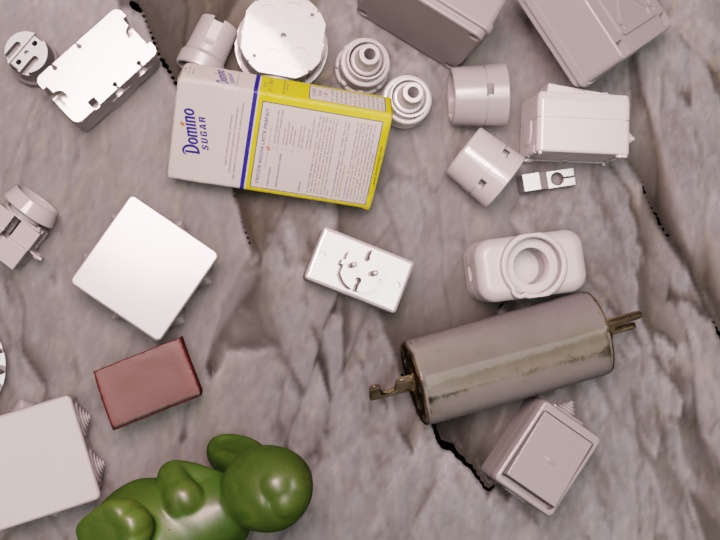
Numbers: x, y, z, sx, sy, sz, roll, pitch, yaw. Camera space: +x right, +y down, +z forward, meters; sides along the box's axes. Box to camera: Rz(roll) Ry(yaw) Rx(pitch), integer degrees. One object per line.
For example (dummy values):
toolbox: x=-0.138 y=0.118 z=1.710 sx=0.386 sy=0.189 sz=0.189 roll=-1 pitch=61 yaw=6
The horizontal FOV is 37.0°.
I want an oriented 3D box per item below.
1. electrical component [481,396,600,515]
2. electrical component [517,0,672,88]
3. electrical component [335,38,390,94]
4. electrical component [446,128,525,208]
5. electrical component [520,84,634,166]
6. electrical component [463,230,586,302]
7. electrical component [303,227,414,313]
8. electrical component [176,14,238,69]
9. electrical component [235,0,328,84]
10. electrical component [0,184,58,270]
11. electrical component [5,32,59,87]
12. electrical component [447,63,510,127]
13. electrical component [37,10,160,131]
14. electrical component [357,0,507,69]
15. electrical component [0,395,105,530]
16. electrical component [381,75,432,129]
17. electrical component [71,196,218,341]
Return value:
electrical component: x=0.160 y=0.154 z=0.927 sx=0.062 sy=0.061 sz=0.096 roll=35 pitch=85 yaw=-4
electrical component: x=0.200 y=-0.226 z=0.921 sx=0.109 sy=0.056 sz=0.108 roll=-36 pitch=93 yaw=-44
electrical component: x=0.005 y=-0.177 z=0.919 sx=0.048 sy=0.062 sz=0.048 roll=0 pitch=88 yaw=-7
electrical component: x=0.107 y=-0.090 z=0.933 sx=0.047 sy=0.055 sz=0.055 roll=38 pitch=85 yaw=-1
electrical component: x=0.193 y=-0.126 z=0.939 sx=0.096 sy=0.062 sz=0.061 roll=2 pitch=88 yaw=-7
electrical component: x=0.143 y=-0.003 z=0.931 sx=0.095 sy=0.059 sz=0.053 roll=-7 pitch=89 yaw=-7
electrical component: x=0.000 y=0.000 z=0.906 sx=0.083 sy=0.076 sz=0.047 roll=22 pitch=86 yaw=-5
electrical component: x=-0.129 y=-0.189 z=0.916 sx=0.040 sy=0.040 sz=0.046 roll=24 pitch=80 yaw=-5
electrical component: x=-0.066 y=-0.194 z=0.917 sx=0.080 sy=0.051 sz=0.080 roll=0 pitch=88 yaw=-6
electrical component: x=-0.284 y=-0.037 z=0.891 sx=0.066 sy=0.048 sz=0.055 roll=38 pitch=92 yaw=-4
electrical component: x=-0.274 y=-0.176 z=0.895 sx=0.040 sy=0.046 sz=0.040 roll=0 pitch=89 yaw=-7
electrical component: x=0.102 y=-0.151 z=0.934 sx=0.047 sy=0.055 sz=0.055 roll=-2 pitch=89 yaw=-3
electrical component: x=-0.216 y=-0.164 z=0.896 sx=0.089 sy=0.056 sz=0.050 roll=-44 pitch=93 yaw=-6
electrical component: x=0.061 y=-0.229 z=0.904 sx=0.109 sy=0.109 sz=0.056 roll=31 pitch=82 yaw=-5
electrical component: x=-0.266 y=0.155 z=0.885 sx=0.100 sy=0.048 sz=0.099 roll=-17 pitch=90 yaw=-7
electrical component: x=0.041 y=-0.146 z=0.922 sx=0.043 sy=0.062 sz=0.043 roll=0 pitch=88 yaw=-7
electrical component: x=-0.178 y=-0.001 z=0.899 sx=0.100 sy=0.048 sz=0.099 roll=35 pitch=85 yaw=-4
